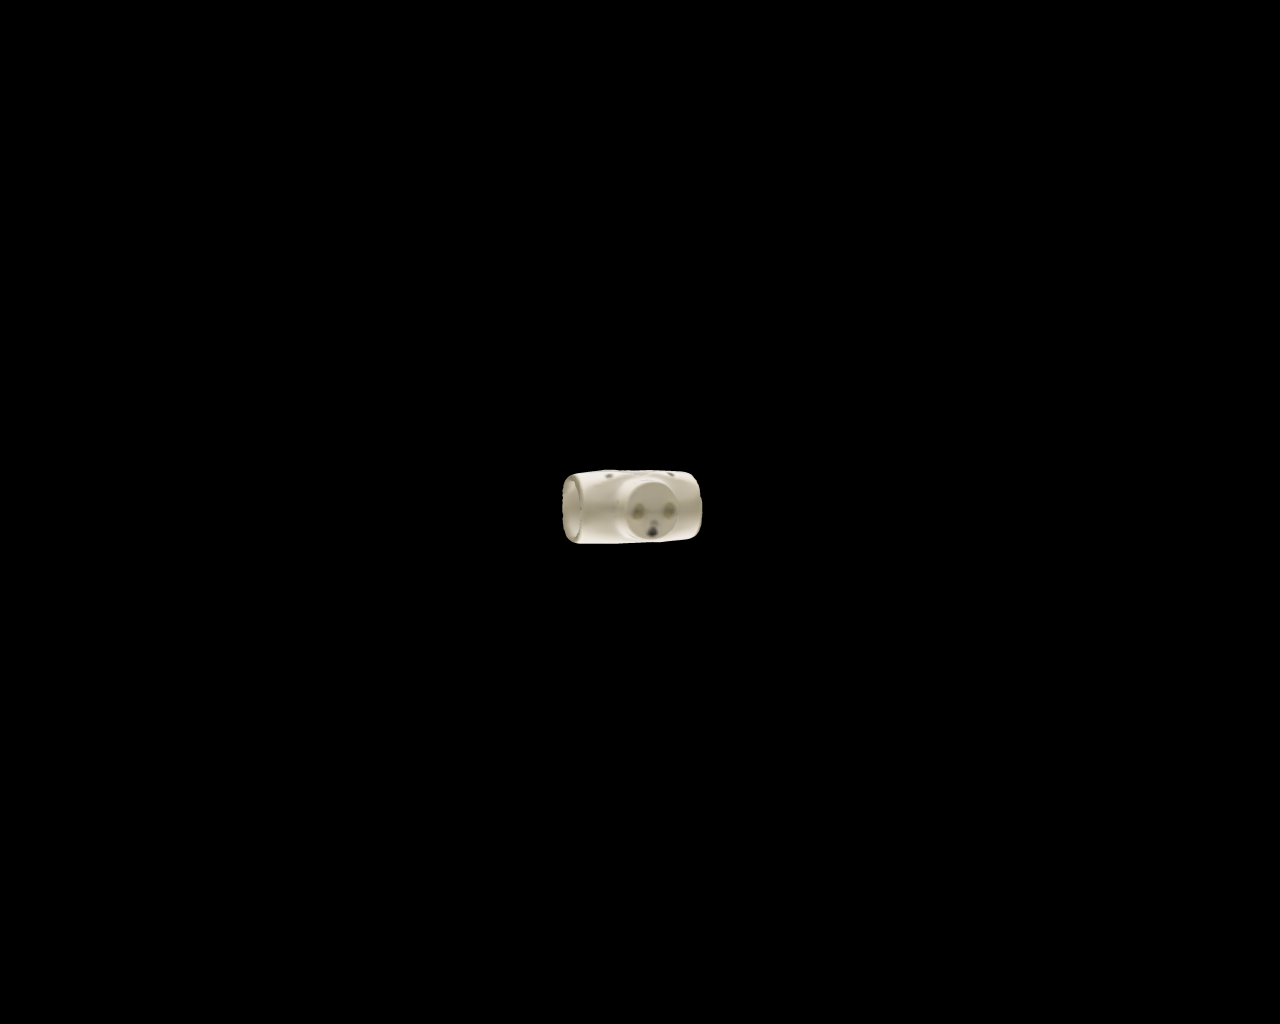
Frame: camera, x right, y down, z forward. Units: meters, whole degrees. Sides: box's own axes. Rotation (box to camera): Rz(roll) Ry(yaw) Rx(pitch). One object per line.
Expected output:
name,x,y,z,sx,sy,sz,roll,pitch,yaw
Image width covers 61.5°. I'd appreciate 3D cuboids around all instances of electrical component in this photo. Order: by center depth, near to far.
electrical component,0.001,-0.003,0.650,0.077,0.043,0.079,-1,4,-20
